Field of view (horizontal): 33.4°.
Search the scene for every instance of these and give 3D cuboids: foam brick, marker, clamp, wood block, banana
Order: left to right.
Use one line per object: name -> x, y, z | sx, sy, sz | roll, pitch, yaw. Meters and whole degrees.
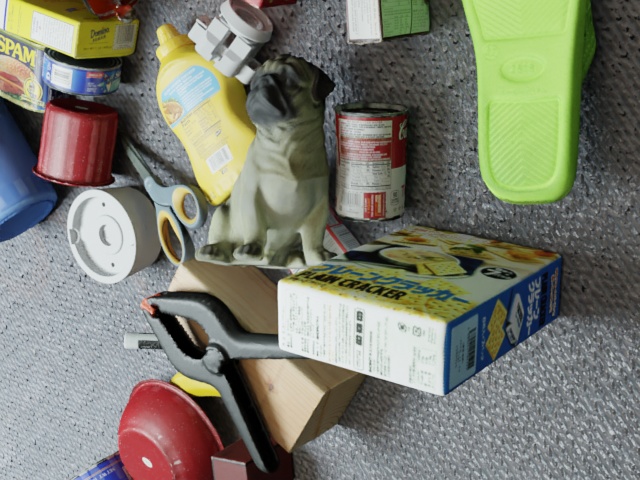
marker -> -0.156, 0.114, 1.189 | 0.121, 0.020, 0.020 | 2, 107, 0
banana -> -0.099, 0.170, 1.186 | 0.198, 0.037, 0.070 | 14, 110, 33
clamp -> -0.087, 0.108, 1.048 | 0.210, 0.036, 0.165 | 41, 121, 17
foam brick -> -0.073, 0.249, 1.164 | 0.053, 0.078, 0.051 | 1, 104, 37
wood block -> -0.064, 0.111, 1.112 | 0.206, 0.090, 0.091 | 40, 121, 21

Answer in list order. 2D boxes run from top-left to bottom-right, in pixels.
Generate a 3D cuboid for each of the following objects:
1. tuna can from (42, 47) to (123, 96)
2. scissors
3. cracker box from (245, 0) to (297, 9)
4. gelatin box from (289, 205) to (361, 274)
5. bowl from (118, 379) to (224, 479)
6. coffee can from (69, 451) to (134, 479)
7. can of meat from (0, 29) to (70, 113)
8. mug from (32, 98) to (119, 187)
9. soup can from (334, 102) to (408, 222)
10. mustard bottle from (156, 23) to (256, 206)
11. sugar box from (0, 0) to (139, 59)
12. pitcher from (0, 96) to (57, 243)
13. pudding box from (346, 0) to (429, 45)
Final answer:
tuna can -> -0.262, -0.188, 1.176 | 0.086, 0.085, 0.034 | 27, 118, 28
scissors -> -0.169, -0.065, 1.151 | 0.096, 0.016, 0.202 | -47, 57, 40
cracker box -> -0.092, -0.343, 1.021 | 0.214, 0.071, 0.164 | 35, 121, 22
gelatin box -> -0.007, 0.001, 1.079 | 0.089, 0.030, 0.073 | 53, 127, 13
bowl -> -0.183, 0.244, 1.236 | 0.162, 0.055, 0.162 | 21, 126, 31
coffee can -> -0.244, 0.341, 1.297 | 0.103, 0.102, 0.140 | -40, 78, 36
can of meat -> -0.335, -0.203, 1.244 | 0.102, 0.057, 0.084 | 26, 119, 29
mug -> -0.276, -0.116, 1.214 | 0.117, 0.093, 0.081 | -134, 52, -63
soup can -> 0.047, -0.073, 0.995 | 0.069, 0.068, 0.102 | 11, 109, 33
mustard bottle -> -0.117, -0.138, 1.102 | 0.096, 0.058, 0.191 | -33, 82, 35
sugar box -> -0.295, -0.246, 1.180 | 0.176, 0.093, 0.048 | 26, 114, 27
pitcher -> -0.424, -0.122, 1.280 | 0.145, 0.149, 0.243 | -39, 82, 32
pudding box -> 0.058, -0.231, 0.930 | 0.039, 0.089, 0.113 | 3, 105, 35
